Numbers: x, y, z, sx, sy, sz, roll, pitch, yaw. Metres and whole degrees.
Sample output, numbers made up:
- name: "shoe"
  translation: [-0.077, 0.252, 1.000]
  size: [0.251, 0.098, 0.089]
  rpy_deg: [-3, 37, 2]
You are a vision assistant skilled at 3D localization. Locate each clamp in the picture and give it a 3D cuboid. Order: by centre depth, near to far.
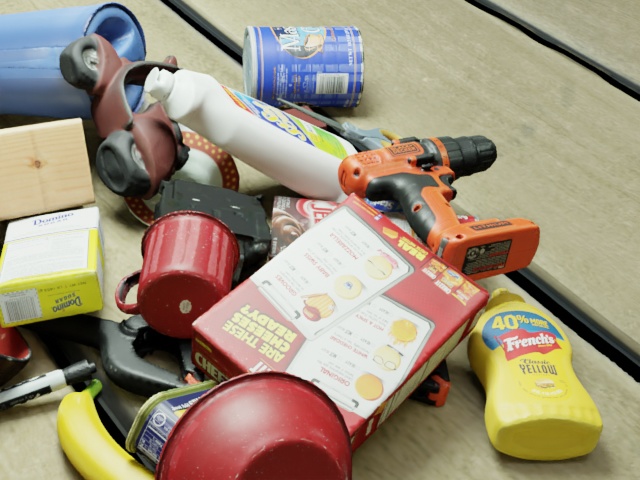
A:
- name: "clamp"
  translation: [-0.179, 0.089, 0.980]
  size: [0.164, 0.036, 0.210]
  rpy_deg: [-18, 40, -27]
- name: "clamp"
  translation: [0.050, 0.095, 1.000]
  size: [0.120, 0.039, 0.172]
  rpy_deg: [-22, 46, -21]

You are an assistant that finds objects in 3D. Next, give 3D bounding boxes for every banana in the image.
- name: "banana"
  translation: [-0.161, 0.177, 0.867]
  size: [0.069, 0.037, 0.198]
  rpy_deg: [-24, 46, -32]

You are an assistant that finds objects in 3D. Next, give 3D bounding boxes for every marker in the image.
- name: "marker"
  translation: [-0.251, 0.130, 0.918]
  size: [0.121, 0.020, 0.020]
  rpy_deg: [-19, 43, -16]

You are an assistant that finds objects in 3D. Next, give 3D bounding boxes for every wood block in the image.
- name: "wood block"
  translation: [-0.346, -0.064, 1.092]
  size: [0.205, 0.091, 0.090]
  rpy_deg: [-11, 9, -21]

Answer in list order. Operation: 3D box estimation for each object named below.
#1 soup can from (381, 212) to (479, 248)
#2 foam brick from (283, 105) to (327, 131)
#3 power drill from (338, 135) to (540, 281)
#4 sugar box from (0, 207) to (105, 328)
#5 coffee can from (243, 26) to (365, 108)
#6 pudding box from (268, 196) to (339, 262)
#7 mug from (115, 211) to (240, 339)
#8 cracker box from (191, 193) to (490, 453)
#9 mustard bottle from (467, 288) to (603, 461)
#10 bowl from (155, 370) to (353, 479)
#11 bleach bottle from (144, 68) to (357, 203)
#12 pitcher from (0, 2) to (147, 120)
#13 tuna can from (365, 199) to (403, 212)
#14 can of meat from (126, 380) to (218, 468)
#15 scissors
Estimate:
- name: "soup can"
  translation: [0.109, 0.006, 1.098]
  size: [0.102, 0.068, 0.068]
  rpy_deg: [3, 37, -3]
- name: "foam brick"
  translation: [-0.038, -0.118, 1.254]
  size: [0.078, 0.053, 0.051]
  rpy_deg: [-15, 42, -26]
- name: "power drill"
  translation: [0.134, -0.039, 1.058]
  size: [0.184, 0.057, 0.188]
  rpy_deg: [-13, 39, -23]
- name: "sugar box"
  translation: [-0.252, 0.022, 1.009]
  size: [0.093, 0.048, 0.176]
  rpy_deg: [-9, 20, -7]
- name: "coffee can"
  translation: [-0.023, -0.218, 1.344]
  size: [0.140, 0.103, 0.103]
  rpy_deg: [-2, 38, -10]
- name: "pudding box"
  translation: [-0.007, 0.001, 1.113]
  size: [0.090, 0.039, 0.113]
  rpy_deg: [5, 38, -2]
- name: "mug"
  translation: [-0.132, 0.037, 0.964]
  size: [0.117, 0.093, 0.081]
  rpy_deg: [-14, 35, 10]
- name: "cracker box"
  translation: [0.018, 0.077, 0.934]
  size: [0.164, 0.072, 0.213]
  rpy_deg: [38, 57, 19]
- name: "mustard bottle"
  translation: [0.186, 0.112, 0.978]
  size: [0.096, 0.058, 0.191]
  rpy_deg: [2, 37, -7]
- name: "bowl"
  translation: [-0.035, 0.180, 0.774]
  size: [0.161, 0.162, 0.055]
  rpy_deg: [-15, 15, -24]
- name: "bleach bottle"
  translation: [-0.070, -0.113, 1.134]
  size: [0.250, 0.068, 0.103]
  rpy_deg: [24, 24, -31]
- name: "pitcher"
  translation: [-0.334, -0.203, 1.227]
  size: [0.243, 0.149, 0.145]
  rpy_deg: [3, 53, 24]
- name: "tuna can"
  translation: [0.092, -0.044, 1.159]
  size: [0.086, 0.034, 0.086]
  rpy_deg: [10, 9, -2]
- name: "can of meat"
  translation: [-0.089, 0.163, 0.855]
  size: [0.084, 0.057, 0.101]
  rpy_deg: [33, 17, 25]
- name: "scissors"
  translation: [0.041, -0.131, 1.251]
  size: [0.201, 0.016, 0.096]
  rpy_deg: [28, 22, -10]
